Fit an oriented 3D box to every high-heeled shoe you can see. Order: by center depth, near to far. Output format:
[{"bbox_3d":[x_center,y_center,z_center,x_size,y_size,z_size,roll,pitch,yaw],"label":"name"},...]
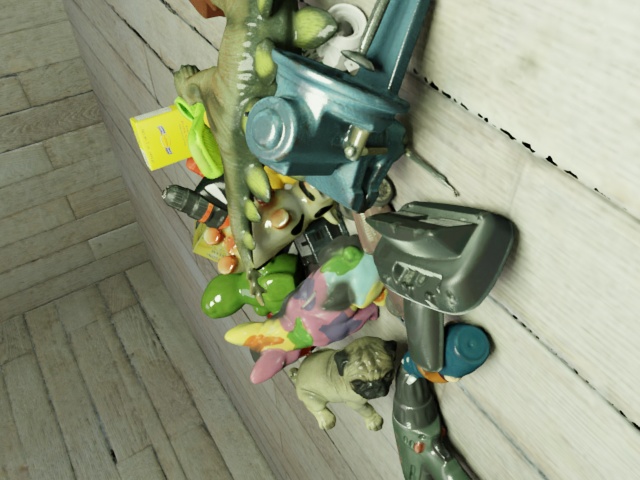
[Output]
[{"bbox_3d":[-0.116,-0.013,0.931,0.086,0.145,0.248,18,128,62],"label":"high-heeled shoe"}]

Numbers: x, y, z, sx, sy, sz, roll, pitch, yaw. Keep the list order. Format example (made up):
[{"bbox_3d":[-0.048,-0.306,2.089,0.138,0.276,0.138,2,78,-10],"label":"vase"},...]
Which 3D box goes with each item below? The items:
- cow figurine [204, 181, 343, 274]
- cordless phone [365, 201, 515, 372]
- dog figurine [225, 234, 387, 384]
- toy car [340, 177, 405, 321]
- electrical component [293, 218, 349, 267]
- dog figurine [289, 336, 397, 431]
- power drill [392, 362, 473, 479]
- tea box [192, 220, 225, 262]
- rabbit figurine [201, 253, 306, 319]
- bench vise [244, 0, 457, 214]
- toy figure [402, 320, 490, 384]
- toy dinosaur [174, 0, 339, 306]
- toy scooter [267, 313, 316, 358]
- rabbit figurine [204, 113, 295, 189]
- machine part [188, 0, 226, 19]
[{"bbox_3d":[-0.048,-0.030,0.732,0.085,0.195,0.127,54,-166,17],"label":"cow figurine"},{"bbox_3d":[0.117,0.059,0.527,0.147,0.089,0.184,19,120,61],"label":"cordless phone"},{"bbox_3d":[-0.019,0.101,0.742,0.108,0.219,0.191,51,155,23],"label":"dog figurine"},{"bbox_3d":[0.080,0.011,0.649,0.202,0.053,0.089,64,161,0],"label":"toy car"},{"bbox_3d":[-0.002,-0.002,0.820,0.074,0.048,0.119,67,159,-6],"label":"electrical component"},{"bbox_3d":[0.024,0.182,0.759,0.190,0.172,0.121,75,-164,-54],"label":"dog figurine"},{"bbox_3d":[0.168,0.294,0.707,0.208,0.086,0.231,37,144,42],"label":"power drill"},{"bbox_3d":[-0.193,-0.024,1.064,0.068,0.098,0.170,-55,23,19],"label":"tea box"},{"bbox_3d":[-0.112,0.070,0.880,0.159,0.170,0.121,-94,-8,-45],"label":"rabbit figurine"},{"bbox_3d":[0.044,-0.138,0.463,0.129,0.223,0.240,40,117,38],"label":"bench vise"},{"bbox_3d":[0.142,0.136,0.627,0.058,0.064,0.154,35,156,1],"label":"toy figure"},{"bbox_3d":[-0.076,-0.154,0.584,0.199,0.105,0.470,41,135,45],"label":"toy dinosaur"},{"bbox_3d":[-0.048,0.170,1.067,0.184,0.075,0.135,32,142,45],"label":"toy scooter"},{"bbox_3d":[-0.076,-0.138,0.801,0.162,0.122,0.173,54,171,2],"label":"rabbit figurine"},{"bbox_3d":[-0.141,-0.403,0.667,0.201,0.087,0.201,54,157,26],"label":"machine part"}]
